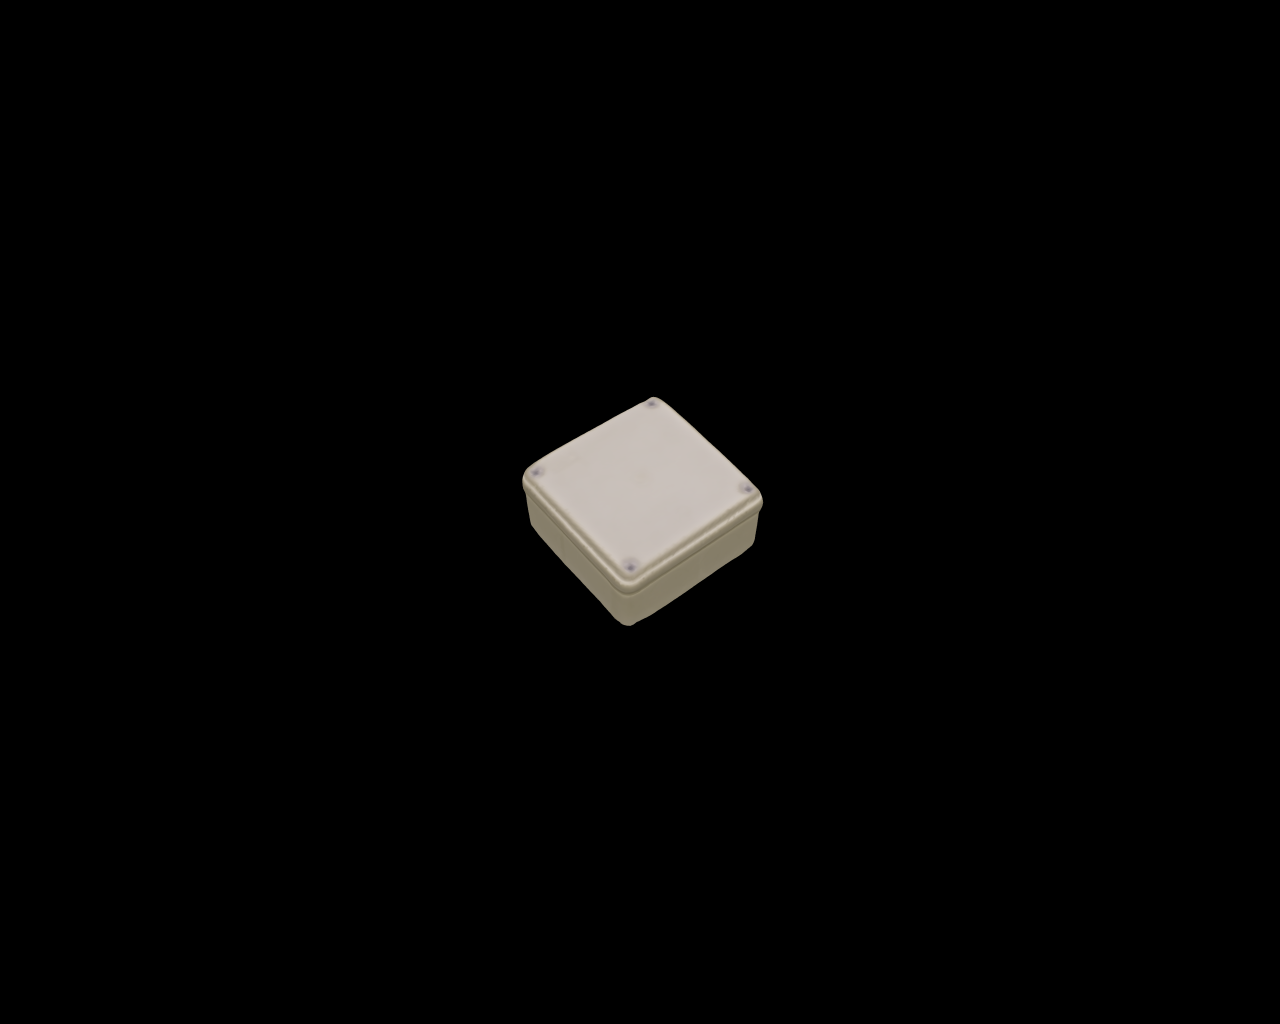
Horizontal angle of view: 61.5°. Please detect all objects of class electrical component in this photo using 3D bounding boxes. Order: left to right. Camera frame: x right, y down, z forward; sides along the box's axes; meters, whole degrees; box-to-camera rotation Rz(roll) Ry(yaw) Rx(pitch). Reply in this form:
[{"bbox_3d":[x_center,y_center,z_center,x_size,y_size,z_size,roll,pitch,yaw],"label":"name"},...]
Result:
[{"bbox_3d":[0.001,-0.003,0.650,0.109,0.109,0.056,-32,-32,-22],"label":"electrical component"}]
